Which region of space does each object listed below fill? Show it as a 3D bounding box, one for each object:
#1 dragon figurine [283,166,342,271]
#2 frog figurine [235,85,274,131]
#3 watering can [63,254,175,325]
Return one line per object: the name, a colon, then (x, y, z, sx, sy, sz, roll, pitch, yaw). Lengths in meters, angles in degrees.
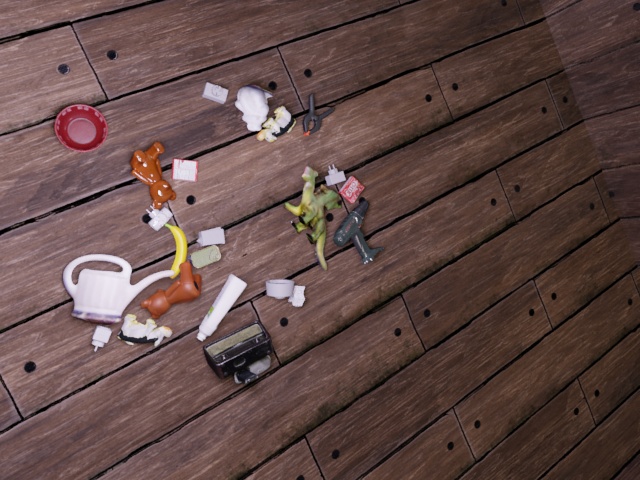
dragon figurine: (0.006, -0.103, 2.038, 0.246, 0.122, 0.403, -40, 119, -27)
frog figurine: (-0.258, -0.497, 1.941, 0.138, 0.122, 0.160, 18, 89, 11)
watering can: (-0.672, 0.168, 1.699, 0.347, 0.103, 0.226, 9, 82, -8)
